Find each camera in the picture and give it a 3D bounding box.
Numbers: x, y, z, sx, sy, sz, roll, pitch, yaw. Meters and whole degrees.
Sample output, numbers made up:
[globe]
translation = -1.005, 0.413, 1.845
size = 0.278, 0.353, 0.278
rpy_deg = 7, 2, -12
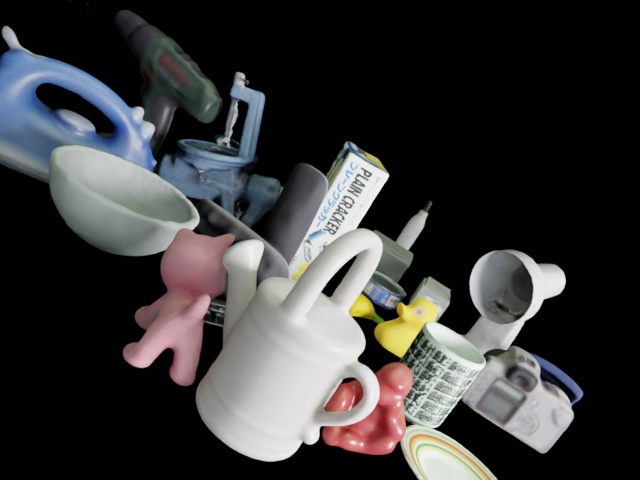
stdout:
[camera]
translation = 0.286, 0.210, 0.836
size = 0.143, 0.101, 0.137
rpy_deg = 33, 13, 5

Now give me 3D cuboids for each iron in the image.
[iron]
translation = -0.300, -0.143, 0.716
size = 0.259, 0.141, 0.118
rpy_deg = 24, 15, -28

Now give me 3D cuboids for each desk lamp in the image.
[desk lamp]
translation = 0.327, 0.123, 0.993
size = 0.204, 0.213, 0.117
rpy_deg = 17, 20, -47

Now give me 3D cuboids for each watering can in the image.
[watering can]
translation = -0.020, 0.068, 0.467
size = 0.173, 0.194, 0.101
rpy_deg = 33, 13, 5

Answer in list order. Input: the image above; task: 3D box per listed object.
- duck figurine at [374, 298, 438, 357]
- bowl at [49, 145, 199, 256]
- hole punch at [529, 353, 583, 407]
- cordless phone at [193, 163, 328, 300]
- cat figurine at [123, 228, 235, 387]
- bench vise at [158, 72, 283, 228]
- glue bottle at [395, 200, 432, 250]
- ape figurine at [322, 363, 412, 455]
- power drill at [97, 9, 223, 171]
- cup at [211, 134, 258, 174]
[duck figurine]
translation = 0.142, 0.127, 0.844
size = 0.105, 0.086, 0.077
rpy_deg = 25, 15, -26
[bowl]
translation = -0.223, -0.031, 0.631
size = 0.167, 0.074, 0.167
rpy_deg = 30, 13, -8
[hole punch]
translation = 0.360, 0.235, 0.929
size = 0.108, 0.091, 0.101
rpy_deg = 37, 14, 22
[cordless phone]
translation = -0.076, -0.026, 0.699
size = 0.147, 0.185, 0.094
rpy_deg = 35, 14, 16
[cat figurine]
translation = -0.115, 0.044, 0.509
size = 0.067, 0.117, 0.127
rpy_deg = 26, 14, -21
[bench vise]
translation = -0.126, -0.140, 0.921
size = 0.208, 0.219, 0.121
rpy_deg = 26, 14, -23
[glue bottle]
translation = 0.210, -0.018, 1.326
size = 0.037, 0.173, 0.078
rpy_deg = 33, 13, 6
[ape figurine]
translation = 0.052, 0.154, 0.539
size = 0.077, 0.092, 0.076
rpy_deg = 36, 14, 19
[power drill]
translation = -0.280, -0.231, 0.933
size = 0.229, 0.208, 0.076
rpy_deg = 33, 13, 8
[cup]
translation = -0.180, -0.142, 1.078
size = 0.092, 0.095, 0.117
rpy_deg = 24, 16, -30
